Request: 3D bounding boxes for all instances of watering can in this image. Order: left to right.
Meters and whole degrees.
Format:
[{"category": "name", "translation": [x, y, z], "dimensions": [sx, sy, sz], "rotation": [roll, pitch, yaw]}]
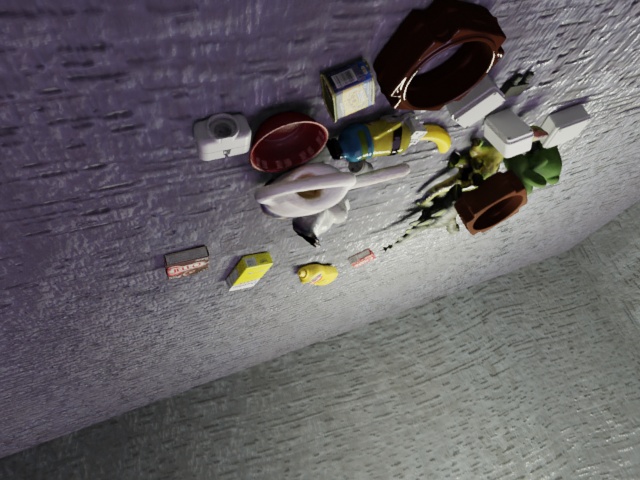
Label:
[{"category": "watering can", "translation": [0.010, -0.114, 1.125], "dimensions": [0.349, 0.104, 0.223], "rotation": [-11, 180, -29]}]

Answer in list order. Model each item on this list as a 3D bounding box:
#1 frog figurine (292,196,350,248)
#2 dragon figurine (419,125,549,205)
[{"category": "frog figurine", "translation": [0.004, -0.069, 1.370], "dimensions": [0.161, 0.124, 0.135], "rotation": [-57, 153, -12]}, {"category": "dragon figurine", "translation": [0.472, -0.215, 1.478], "dimensions": [0.245, 0.123, 0.404], "rotation": [-20, 172, -29]}]
